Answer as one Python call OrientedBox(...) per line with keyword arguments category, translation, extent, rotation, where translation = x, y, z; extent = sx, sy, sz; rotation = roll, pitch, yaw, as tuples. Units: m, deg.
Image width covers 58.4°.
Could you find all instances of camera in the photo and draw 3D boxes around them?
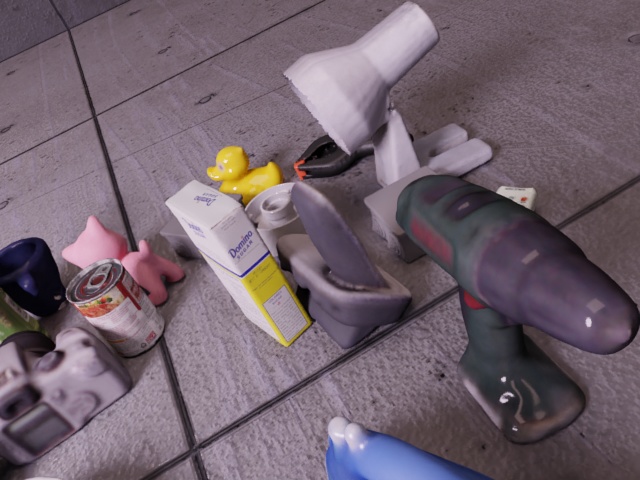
OrientedBox(category="camera", translation=(-0.306, 0.142, 0.627), extent=(0.143, 0.101, 0.136), rotation=(-35, 39, -14))

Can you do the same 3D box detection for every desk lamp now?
OrientedBox(category="desk lamp", translation=(0.082, -0.157, 0.688), extent=(0.203, 0.214, 0.117), rotation=(-28, 38, -6))

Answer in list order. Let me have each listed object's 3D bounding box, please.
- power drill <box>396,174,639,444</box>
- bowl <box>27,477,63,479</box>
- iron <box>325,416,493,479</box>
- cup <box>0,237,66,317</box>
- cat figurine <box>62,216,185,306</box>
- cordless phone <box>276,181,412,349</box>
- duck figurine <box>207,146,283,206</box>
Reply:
OrientedBox(category="power drill", translation=(0.137, 0.052, 0.419), extent=(0.075, 0.209, 0.229), rotation=(-29, 38, -6))
OrientedBox(category="bowl", translation=(-0.235, 0.282, 0.449), extent=(0.167, 0.075, 0.167), rotation=(-14, 39, 12))
OrientedBox(category="iron", translation=(0.074, 0.175, 0.361), extent=(0.257, 0.142, 0.119), rotation=(21, 56, 42))
OrientedBox(category="cup", translation=(-0.379, 0.062, 0.764), extent=(0.092, 0.095, 0.117), rotation=(-41, 41, -21))
OrientedBox(category="cat figurine", translation=(-0.256, 0.021, 0.730), extent=(0.127, 0.118, 0.067), rotation=(0, 44, 27))
OrientedBox(category="cordless phone", translation=(0.005, 0.002, 0.564), extent=(0.094, 0.185, 0.147), rotation=(-38, 40, -17))
OrientedBox(category="duck figurine", translation=(-0.110, -0.096, 0.819), extent=(0.104, 0.086, 0.077), rotation=(-17, 39, 8))
